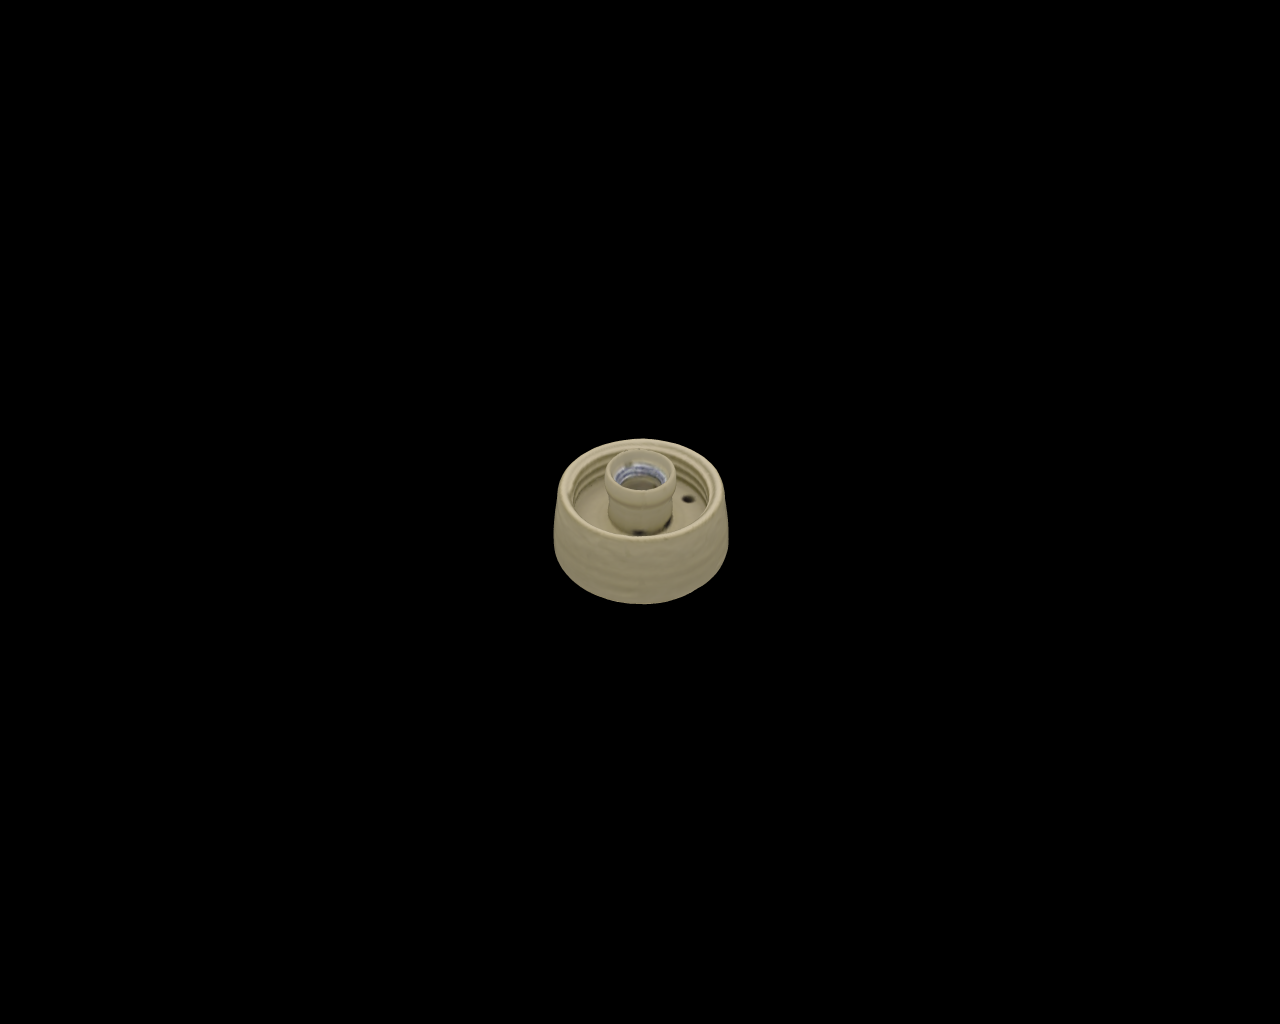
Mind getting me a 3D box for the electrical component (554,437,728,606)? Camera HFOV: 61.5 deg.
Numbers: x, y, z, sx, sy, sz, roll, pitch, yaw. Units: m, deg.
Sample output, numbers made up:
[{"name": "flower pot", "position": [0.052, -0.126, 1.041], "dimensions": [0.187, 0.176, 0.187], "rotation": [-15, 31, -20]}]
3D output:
[{"name": "electrical component", "position": [0.001, -0.003, 0.650], "dimensions": [0.108, 0.060, 0.108], "rotation": [0, 40, 0]}]
